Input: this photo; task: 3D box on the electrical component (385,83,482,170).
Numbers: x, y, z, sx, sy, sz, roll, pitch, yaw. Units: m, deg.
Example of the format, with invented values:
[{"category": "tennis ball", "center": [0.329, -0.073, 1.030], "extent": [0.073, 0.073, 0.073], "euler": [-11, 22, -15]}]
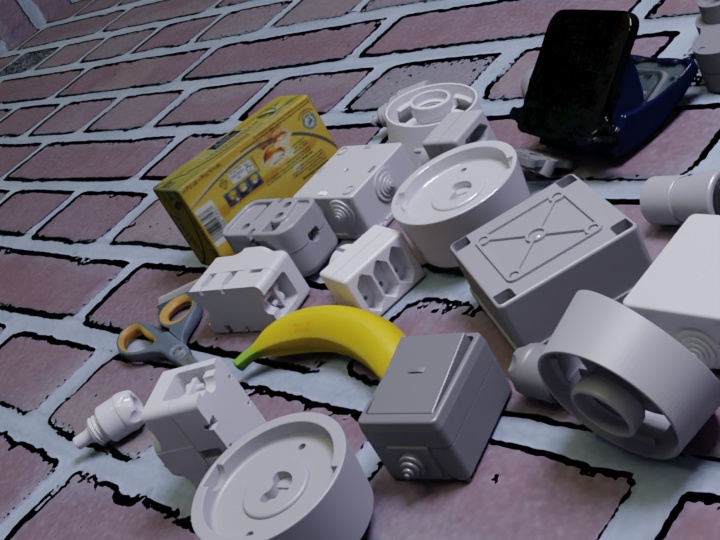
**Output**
[{"category": "electrical component", "center": [0.072, -0.137, 1.038], "extent": [0.099, 0.064, 0.099], "euler": [-11, 33, 7]}]

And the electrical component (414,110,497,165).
[{"category": "electrical component", "center": [0.080, -0.098, 0.941], "extent": [0.077, 0.065, 0.047], "euler": [2, 42, 46]}]

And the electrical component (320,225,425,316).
[{"category": "electrical component", "center": [0.000, 0.000, 0.879], "extent": [0.066, 0.047, 0.077], "euler": [-42, 30, -19]}]

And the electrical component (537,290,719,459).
[{"category": "electrical component", "center": [0.150, 0.056, 0.595], "extent": [0.064, 0.099, 0.099], "euler": [-50, 33, -20]}]

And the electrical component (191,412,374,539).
[{"category": "electrical component", "center": [-0.043, 0.148, 0.668], "extent": [0.108, 0.060, 0.108], "euler": [-23, 29, 14]}]

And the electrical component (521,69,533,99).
[{"category": "electrical component", "center": [0.169, -0.158, 0.982], "extent": [0.040, 0.040, 0.046], "euler": [-21, 35, 19]}]

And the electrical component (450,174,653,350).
[{"category": "electrical component", "center": [0.133, -0.004, 0.747], "extent": [0.109, 0.056, 0.108], "euler": [-31, 28, 0]}]

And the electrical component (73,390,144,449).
[{"category": "electrical component", "center": [-0.209, 0.128, 0.891], "extent": [0.061, 0.035, 0.035], "euler": [-33, 28, 2]}]

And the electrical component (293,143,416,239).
[{"category": "electrical component", "center": [-0.003, -0.075, 1.001], "extent": [0.100, 0.048, 0.099], "euler": [3, 43, 47]}]

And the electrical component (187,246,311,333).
[{"category": "electrical component", "center": [-0.095, 0.017, 0.941], "extent": [0.089, 0.050, 0.055], "euler": [-5, 37, 39]}]

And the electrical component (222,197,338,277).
[{"category": "electrical component", "center": [-0.070, -0.026, 0.977], "extent": [0.095, 0.059, 0.053], "euler": [1, 41, 45]}]

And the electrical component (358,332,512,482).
[{"category": "electrical component", "center": [0.044, 0.088, 0.680], "extent": [0.062, 0.061, 0.096], "euler": [-7, 36, 38]}]

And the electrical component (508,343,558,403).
[{"category": "electrical component", "center": [0.124, 0.066, 0.667], "extent": [0.061, 0.035, 0.035], "euler": [13, 50, 49]}]

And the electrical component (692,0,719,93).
[{"category": "electrical component", "center": [0.307, -0.214, 0.900], "extent": [0.052, 0.073, 0.138], "euler": [-13, 33, 29]}]

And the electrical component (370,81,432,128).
[{"category": "electrical component", "center": [0.047, -0.166, 1.109], "extent": [0.078, 0.040, 0.040], "euler": [-17, 31, 25]}]

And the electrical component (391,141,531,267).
[{"category": "electrical component", "center": [0.086, -0.047, 0.858], "extent": [0.108, 0.060, 0.108], "euler": [-23, 29, 14]}]

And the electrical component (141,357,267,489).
[{"category": "electrical component", "center": [-0.107, 0.113, 0.755], "extent": [0.056, 0.089, 0.050], "euler": [-16, 31, 26]}]

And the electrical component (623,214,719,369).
[{"category": "electrical component", "center": [0.221, 0.014, 0.640], "extent": [0.100, 0.048, 0.099], "euler": [9, 47, 50]}]

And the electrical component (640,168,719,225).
[{"category": "electrical component", "center": [0.228, -0.049, 0.745], "extent": [0.044, 0.044, 0.065], "euler": [-46, 27, -25]}]
